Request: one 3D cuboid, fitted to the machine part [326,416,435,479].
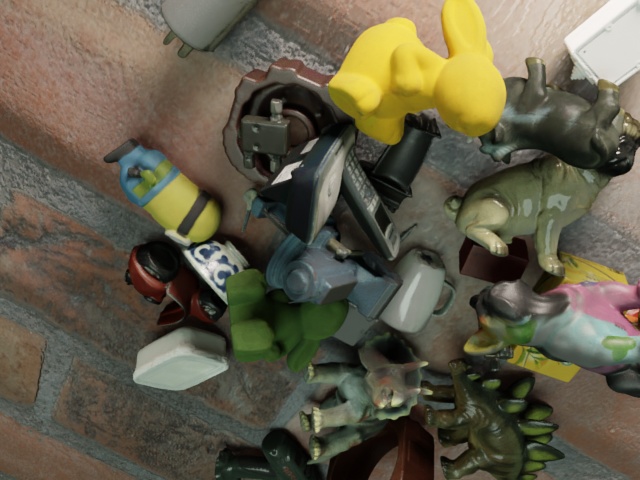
[{"bbox_3d":[0.103,0.412,0.937,0.087,0.201,0.201,41,124,-17],"label":"machine part"}]

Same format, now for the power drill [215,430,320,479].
[{"bbox_3d":[-0.105,0.501,1.130,0.207,0.086,0.231,-7,120,24],"label":"power drill"}]

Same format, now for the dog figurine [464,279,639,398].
[{"bbox_3d":[0.293,0.113,0.656,0.219,0.108,0.191,-5,142,33],"label":"dog figurine"}]

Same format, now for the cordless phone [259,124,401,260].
[{"bbox_3d":[0.030,-0.029,0.624,0.089,0.147,0.184,-22,115,33],"label":"cordless phone"}]

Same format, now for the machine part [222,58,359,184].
[{"bbox_3d":[-0.035,-0.141,0.688,0.179,0.056,0.179,6,124,10],"label":"machine part"}]

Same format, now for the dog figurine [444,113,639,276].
[{"bbox_3d":[0.258,-0.078,0.638,0.172,0.121,0.190,17,112,-1],"label":"dog figurine"}]

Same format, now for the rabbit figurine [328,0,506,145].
[{"bbox_3d":[0.123,-0.167,0.573,0.173,0.162,0.121,30,171,37],"label":"rabbit figurine"}]

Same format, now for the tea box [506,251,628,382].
[{"bbox_3d":[0.339,0.110,0.749,0.098,0.068,0.169,18,125,4],"label":"tea box"}]

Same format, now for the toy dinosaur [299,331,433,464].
[{"bbox_3d":[0.067,0.281,0.907,0.192,0.131,0.404,-6,145,-9],"label":"toy dinosaur"}]

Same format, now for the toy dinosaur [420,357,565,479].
[{"bbox_3d":[0.293,0.332,0.891,0.199,0.105,0.470,-14,129,17],"label":"toy dinosaur"}]

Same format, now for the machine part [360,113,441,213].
[{"bbox_3d":[0.100,-0.100,0.691,0.084,0.039,0.138,32,127,-1],"label":"machine part"}]

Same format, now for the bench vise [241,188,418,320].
[{"bbox_3d":[-0.006,0.006,0.731,0.241,0.223,0.128,42,124,23],"label":"bench vise"}]

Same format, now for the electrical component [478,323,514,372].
[{"bbox_3d":[0.255,0.129,0.772,0.045,0.102,0.078,-9,144,27],"label":"electrical component"}]

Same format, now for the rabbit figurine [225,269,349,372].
[{"bbox_3d":[-0.041,0.125,0.769,0.170,0.121,0.158,-8,137,-8],"label":"rabbit figurine"}]

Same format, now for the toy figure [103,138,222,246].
[{"bbox_3d":[-0.221,-0.068,0.773,0.089,0.082,0.180,-29,110,31],"label":"toy figure"}]

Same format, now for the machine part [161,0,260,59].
[{"bbox_3d":[-0.096,-0.290,0.589,0.243,0.079,0.079,-34,109,32],"label":"machine part"}]

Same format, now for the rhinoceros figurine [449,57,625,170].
[{"bbox_3d":[0.228,-0.129,0.583,0.191,0.073,0.112,28,93,38],"label":"rhinoceros figurine"}]

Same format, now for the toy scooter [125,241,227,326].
[{"bbox_3d":[-0.254,0.088,0.894,0.183,0.075,0.135,43,127,-19],"label":"toy scooter"}]

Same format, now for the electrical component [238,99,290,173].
[{"bbox_3d":[-0.069,-0.128,0.657,0.063,0.021,0.093,9,124,7],"label":"electrical component"}]

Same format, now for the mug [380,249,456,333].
[{"bbox_3d":[0.146,0.072,0.772,0.109,0.081,0.107,15,120,-9],"label":"mug"}]
